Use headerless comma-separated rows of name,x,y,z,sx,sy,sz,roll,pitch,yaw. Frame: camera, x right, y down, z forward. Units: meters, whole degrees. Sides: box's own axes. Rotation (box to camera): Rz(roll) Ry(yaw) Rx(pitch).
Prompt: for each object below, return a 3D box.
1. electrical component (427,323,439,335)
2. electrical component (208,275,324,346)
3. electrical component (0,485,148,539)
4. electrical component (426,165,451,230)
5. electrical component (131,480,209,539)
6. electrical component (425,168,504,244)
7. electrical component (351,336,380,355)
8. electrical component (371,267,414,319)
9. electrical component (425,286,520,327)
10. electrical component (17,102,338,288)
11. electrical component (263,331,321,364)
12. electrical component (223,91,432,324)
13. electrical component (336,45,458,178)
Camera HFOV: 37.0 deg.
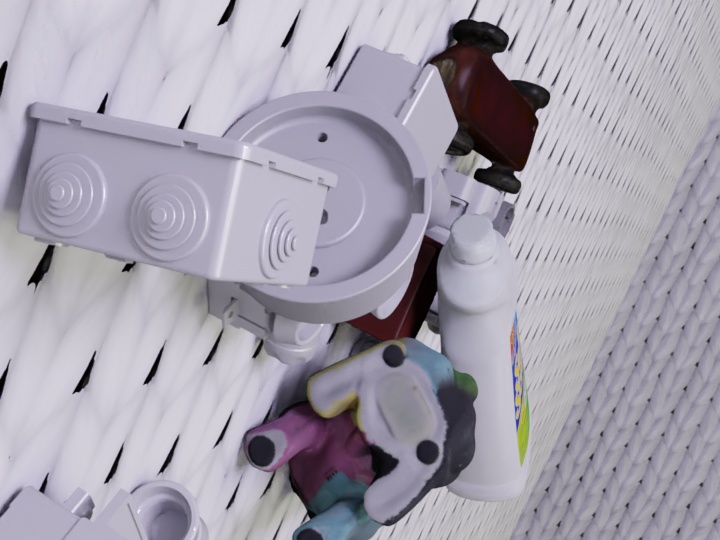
electrical component,0.084,0.034,0.977,0.062,0.043,0.043,-47,155,-39
electrical component,-0.046,0.010,0.575,0.066,0.055,0.048,-49,157,-37
electrical component,-0.137,0.156,0.513,0.078,0.063,0.121,-52,159,-31
electrical component,0.033,-0.059,0.716,0.043,0.043,0.081,-61,161,-8
electrical component,-0.109,0.149,0.617,0.044,0.044,0.065,-57,165,-19
electrical component,0.073,-0.042,0.826,0.057,0.058,0.078,-68,162,2
electrical component,0.018,0.074,0.859,0.044,0.044,0.065,-63,157,-3
electrical component,0.000,0.000,0.685,0.045,0.055,0.045,-52,159,-31
electrical component,0.086,0.022,0.883,0.061,0.096,0.061,-62,161,-5
electrical component,-0.067,-0.025,0.405,0.100,0.100,0.048,7,96,-71
electrical component,-0.038,0.025,0.649,0.035,0.035,0.061,-38,146,-53
electrical component,-0.019,-0.025,0.526,0.108,0.108,0.060,-58,167,-16
electrical component,0.011,-0.072,0.628,0.099,0.048,0.099,-61,161,-7
